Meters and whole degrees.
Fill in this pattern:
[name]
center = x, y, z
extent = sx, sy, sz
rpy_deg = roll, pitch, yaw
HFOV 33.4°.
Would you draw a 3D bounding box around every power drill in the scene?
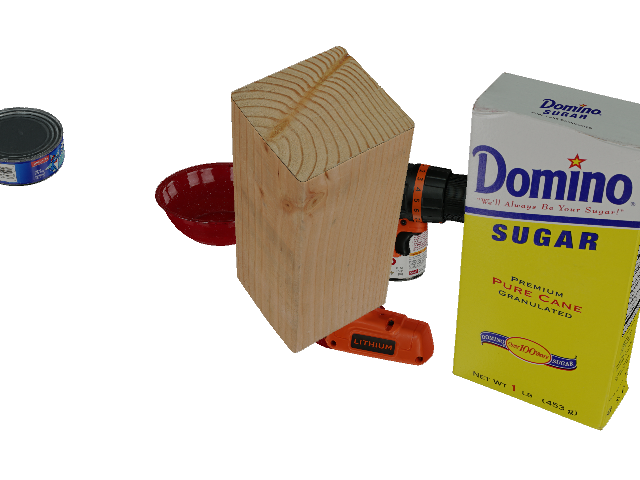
[power drill]
center = 0.076, 0.018, 0.991
extent = 0.185, 0.188, 0.057
rpy_deg = 9, 20, 17

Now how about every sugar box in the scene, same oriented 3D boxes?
[sugar box]
center = 0.121, 0.009, 0.554
extent = 0.093, 0.176, 0.048
rpy_deg = 18, 41, 27

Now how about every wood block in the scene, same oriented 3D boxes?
[wood block]
center = -0.004, -0.023, 0.763
extent = 0.090, 0.090, 0.206
rpy_deg = -27, -31, -20

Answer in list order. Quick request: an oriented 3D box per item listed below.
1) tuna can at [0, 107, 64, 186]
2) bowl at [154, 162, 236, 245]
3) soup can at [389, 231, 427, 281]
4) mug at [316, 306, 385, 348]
[tuna can]
center = -0.291, -0.091, 1.029
extent = 0.086, 0.034, 0.086
rpy_deg = 3, 42, -3
[bowl]
center = -0.124, -0.039, 1.329
extent = 0.162, 0.055, 0.162
rpy_deg = 0, 30, 0
[soup can]
center = 0.087, -0.013, 1.207
extent = 0.068, 0.102, 0.068
rpy_deg = 0, 24, 0
[mug]
center = 0.037, 0.093, 1.390
extent = 0.117, 0.081, 0.093
rpy_deg = 19, 28, 30
